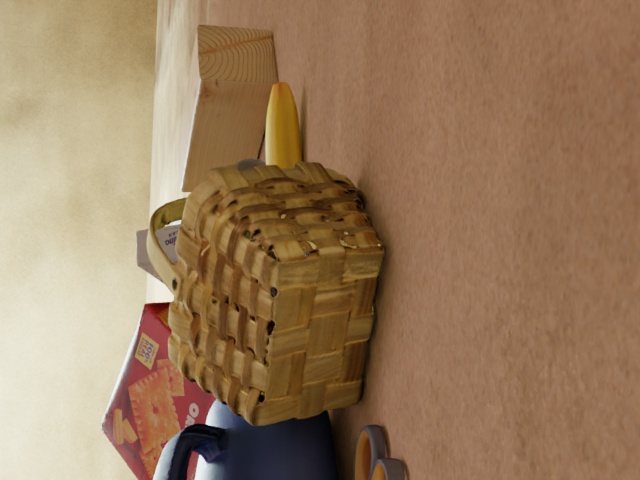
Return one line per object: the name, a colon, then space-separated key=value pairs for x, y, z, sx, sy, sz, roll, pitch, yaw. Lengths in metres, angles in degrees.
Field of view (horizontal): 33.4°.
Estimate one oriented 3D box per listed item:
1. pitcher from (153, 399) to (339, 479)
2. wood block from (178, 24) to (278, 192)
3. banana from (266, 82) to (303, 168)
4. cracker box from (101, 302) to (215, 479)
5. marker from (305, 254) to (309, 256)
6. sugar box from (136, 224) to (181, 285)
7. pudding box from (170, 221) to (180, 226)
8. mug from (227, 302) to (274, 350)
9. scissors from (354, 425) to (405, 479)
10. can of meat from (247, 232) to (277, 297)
pitcher: x=-0.048 y=0.204 z=0.812 sx=0.243 sy=0.145 sz=0.149 roll=-94 pitch=5 yaw=-63
wood block: x=-0.117 y=-0.153 z=1.298 sx=0.206 sy=0.090 sz=0.090 roll=109 pitch=158 yaw=-52
banana: x=-0.031 y=-0.061 z=1.040 sx=0.070 sy=0.037 sz=0.198 roll=110 pitch=158 yaw=-54
cracker box: x=-0.121 y=0.185 z=1.048 sx=0.214 sy=0.071 sz=0.164 roll=42 pitch=118 yaw=38
marker: x=-0.006 y=0.001 z=0.968 sx=0.020 sy=0.020 sz=0.121 roll=113 pitch=155 yaw=-57
sugar box: x=-0.125 y=0.026 z=1.158 sx=0.176 sy=0.093 sz=0.048 roll=57 pitch=-153 yaw=-67
pudding box: x=-0.102 y=-0.034 z=1.163 sx=0.039 sy=0.089 sz=0.114 roll=61 pitch=147 yaw=7
mug: x=-0.077 y=0.106 z=1.129 sx=0.117 sy=0.093 sz=0.081 roll=14 pitch=110 yaw=39
scissors: x=0.031 y=0.219 z=0.788 sx=0.096 sy=0.016 sz=0.202 roll=-101 pitch=19 yaw=-48
can of meat: x=-0.067 y=0.005 z=1.068 sx=0.084 sy=0.057 sz=0.102 roll=59 pitch=-157 yaw=-58
